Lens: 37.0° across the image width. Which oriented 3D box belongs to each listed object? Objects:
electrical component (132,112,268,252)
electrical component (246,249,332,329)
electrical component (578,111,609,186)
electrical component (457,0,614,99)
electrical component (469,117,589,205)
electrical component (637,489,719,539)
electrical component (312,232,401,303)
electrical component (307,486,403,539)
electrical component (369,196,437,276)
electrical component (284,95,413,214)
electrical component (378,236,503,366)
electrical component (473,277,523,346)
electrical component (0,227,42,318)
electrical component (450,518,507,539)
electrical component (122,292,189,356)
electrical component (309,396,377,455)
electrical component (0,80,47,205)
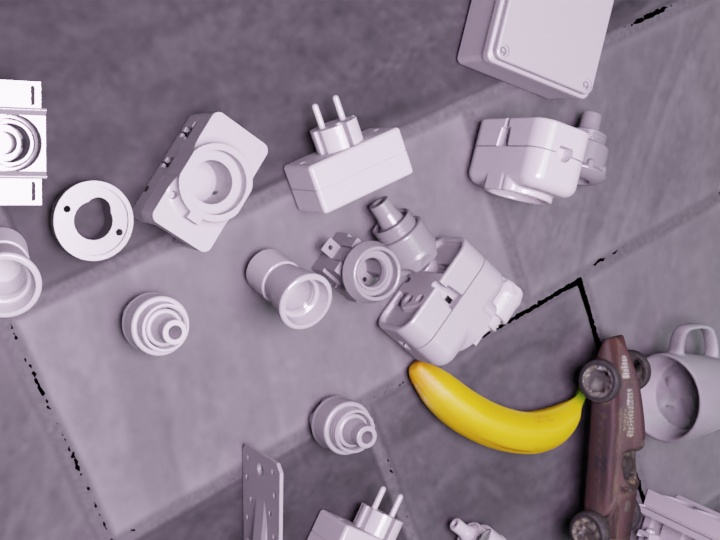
[{"bbox_3d":[-0.113,-0.063,0.766,0.050,0.056,0.089,35,79,-28],"label":"electrical component"},{"bbox_3d":[-0.056,0.011,0.800,0.044,0.065,0.044,-17,122,-29],"label":"electrical component"},{"bbox_3d":[0.196,-0.107,0.941,0.048,0.048,0.062,20,79,-29],"label":"electrical component"},{"bbox_3d":[0.148,-0.208,0.894,0.109,0.056,0.108,15,89,-30],"label":"electrical component"},{"bbox_3d":[0.135,-0.088,0.878,0.054,0.095,0.059,15,89,-29],"label":"electrical component"},{"bbox_3d":[0.319,0.257,1.006,0.079,0.121,0.063,16,91,-30],"label":"electrical component"},{"bbox_3d":[0.000,0.000,0.836,0.066,0.055,0.048,41,76,-26],"label":"electrical component"},{"bbox_3d":[0.011,0.213,0.872,0.083,0.047,0.075,30,81,-28],"label":"electrical component"},{"bbox_3d":[0.031,-0.030,0.858,0.043,0.043,0.062,-42,112,-19],"label":"electrical component"},{"bbox_3d":[-0.015,-0.094,0.822,0.083,0.047,0.075,-27,108,-24],"label":"electrical component"},{"bbox_3d":[0.069,0.028,0.877,0.059,0.054,0.095,42,76,-23],"label":"electrical component"},{"bbox_3d":[0.110,0.036,0.914,0.035,0.035,0.061,39,79,-27],"label":"electrical component"},{"bbox_3d":[-0.233,-0.002,0.701,0.044,0.065,0.044,-8,115,-18],"label":"electrical component"},{"bbox_3d":[0.102,0.235,0.933,0.061,0.035,0.035,41,76,-24],"label":"electrical component"},{"bbox_3d":[-0.141,0.039,0.759,0.043,0.062,0.043,-4,97,-29],"label":"electrical component"},{"bbox_3d":[-0.010,0.124,0.841,0.043,0.062,0.043,-4,97,-29],"label":"electrical component"},{"bbox_3d":[-0.266,-0.081,0.675,0.121,0.063,0.078,-2,97,-29],"label":"electrical component"}]
